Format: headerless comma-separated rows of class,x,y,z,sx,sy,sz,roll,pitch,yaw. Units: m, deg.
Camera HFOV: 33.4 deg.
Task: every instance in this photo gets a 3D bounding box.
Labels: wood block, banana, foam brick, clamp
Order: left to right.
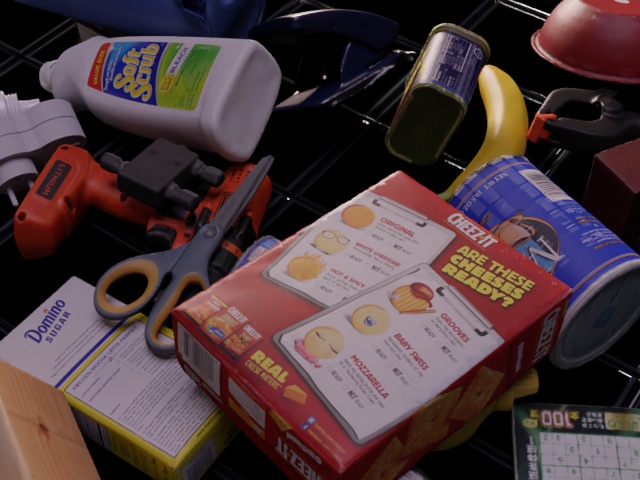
wood block,-0.181,0.182,0.647,0.090,0.090,0.206,-38,53,5
banana,0.155,-0.095,0.966,0.070,0.037,0.197,18,49,12
clamp,0.268,-0.107,0.971,0.171,0.039,0.120,-22,47,-31
foam brick,0.256,-0.035,0.885,0.053,0.078,0.051,-21,50,-20

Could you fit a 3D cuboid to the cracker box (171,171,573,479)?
cracker box,0.035,0.062,0.714,0.213,0.072,0.164,-32,54,-30

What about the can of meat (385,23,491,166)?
can of meat,0.103,-0.126,0.950,0.057,0.102,0.083,25,52,-2

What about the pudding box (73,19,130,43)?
pudding box,-0.173,-0.210,1.065,0.114,0.039,0.089,28,53,23

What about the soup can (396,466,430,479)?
soup can,0.028,0.194,0.674,0.102,0.068,0.069,-32,55,-28

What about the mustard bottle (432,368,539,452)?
mustard bottle,0.060,0.106,0.763,0.191,0.058,0.096,-3,45,-3

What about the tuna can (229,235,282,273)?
tuna can,-0.042,0.042,0.802,0.034,0.086,0.086,26,52,19

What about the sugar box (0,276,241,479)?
sugar box,-0.141,0.102,0.773,0.176,0.048,0.093,25,51,25

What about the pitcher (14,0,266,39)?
pitcher,-0.173,-0.257,1.007,0.243,0.149,0.145,15,71,16

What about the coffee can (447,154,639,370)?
coffee can,0.171,0.015,0.819,0.102,0.103,0.140,-26,53,-23

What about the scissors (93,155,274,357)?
scissors,-0.105,0.000,0.813,0.096,0.016,0.201,11,52,7

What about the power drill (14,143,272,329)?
power drill,-0.145,-0.004,0.864,0.188,0.057,0.184,13,45,6

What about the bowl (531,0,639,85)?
bowl,0.289,-0.207,1.035,0.162,0.055,0.162,2,32,-1

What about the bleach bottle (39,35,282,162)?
bleach bottle,-0.159,-0.132,0.949,0.251,0.068,0.102,9,68,34
